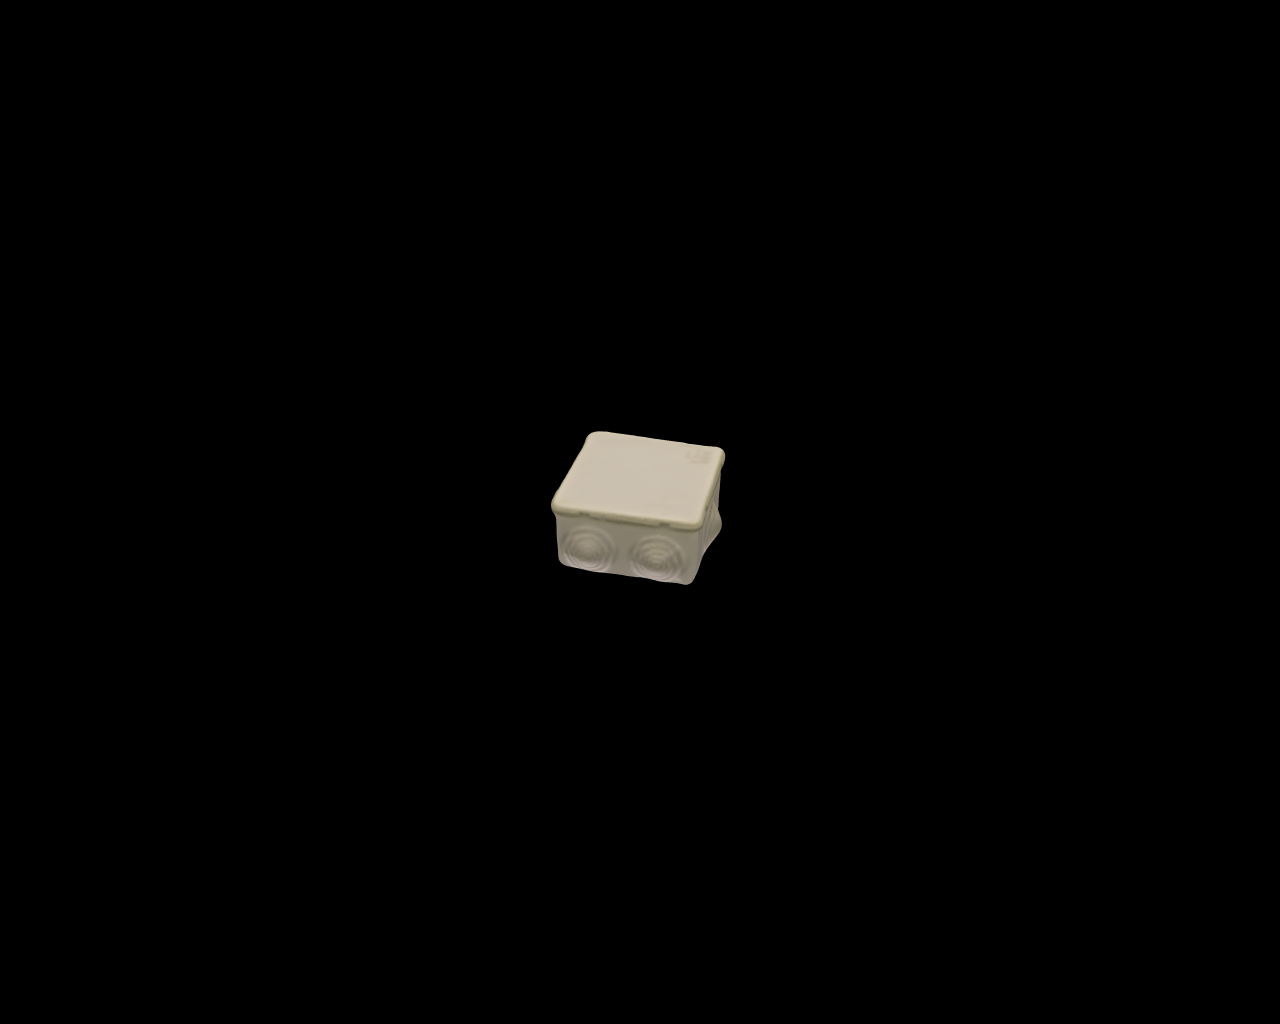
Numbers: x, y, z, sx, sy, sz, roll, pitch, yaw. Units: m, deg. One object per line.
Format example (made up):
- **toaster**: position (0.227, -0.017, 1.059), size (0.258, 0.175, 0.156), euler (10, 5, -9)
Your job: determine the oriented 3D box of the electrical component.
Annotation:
- **electrical component**: position (0.001, -0.003, 0.650), size (0.100, 0.048, 0.100), euler (8, 36, 11)
